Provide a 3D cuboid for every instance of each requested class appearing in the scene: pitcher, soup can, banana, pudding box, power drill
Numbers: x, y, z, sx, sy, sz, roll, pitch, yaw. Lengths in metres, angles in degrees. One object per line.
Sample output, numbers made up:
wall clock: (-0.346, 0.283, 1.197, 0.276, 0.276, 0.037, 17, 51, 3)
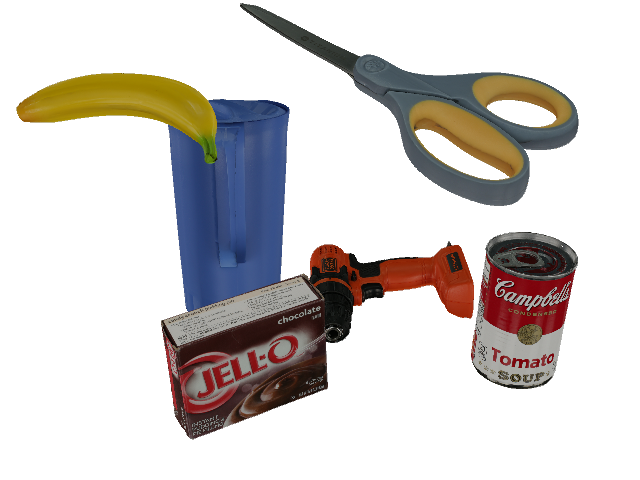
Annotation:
pitcher: (-0.100, -0.030, 1.177, 0.145, 0.243, 0.148, 15, 23, 39)
soup can: (0.154, 0.053, 0.817, 0.068, 0.102, 0.068, 3, 29, -2)
banana: (-0.167, -0.117, 0.925, 0.198, 0.037, 0.069, 12, 49, 19)
pudding box: (-0.052, 0.082, 0.757, 0.113, 0.090, 0.039, -20, 42, -20)
power drill: (0.079, 0.057, 1.229, 0.187, 0.057, 0.184, -1, 28, -1)

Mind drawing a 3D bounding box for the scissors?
scissors: (0.047, -0.085, 0.539, 0.096, 0.016, 0.202, -21, 47, -22)
